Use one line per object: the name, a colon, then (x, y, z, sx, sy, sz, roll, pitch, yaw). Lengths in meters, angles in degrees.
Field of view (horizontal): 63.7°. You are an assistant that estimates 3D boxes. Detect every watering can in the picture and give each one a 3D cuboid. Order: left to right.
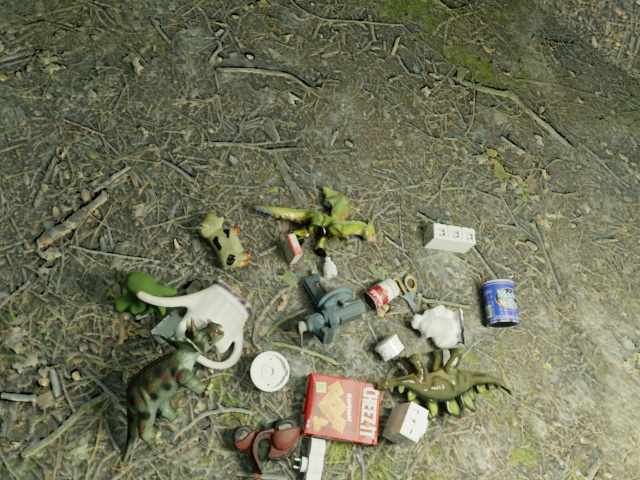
watering can: (-0.323, 0.199, 1.430, 0.343, 0.103, 0.229, 50, 53, -21)

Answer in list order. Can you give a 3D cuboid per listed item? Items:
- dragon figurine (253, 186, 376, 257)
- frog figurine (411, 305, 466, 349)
dragon figurine: (0.005, -0.086, 1.711, 0.410, 0.119, 0.248, 29, 45, -1)
frog figurine: (0.369, 0.274, 1.615, 0.159, 0.123, 0.137, -4, 94, 14)
